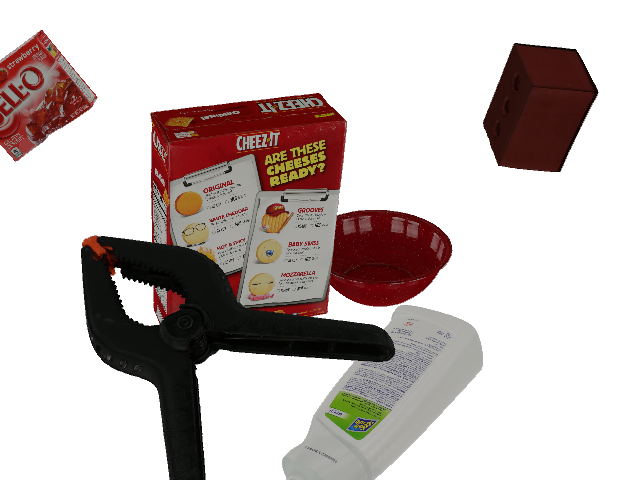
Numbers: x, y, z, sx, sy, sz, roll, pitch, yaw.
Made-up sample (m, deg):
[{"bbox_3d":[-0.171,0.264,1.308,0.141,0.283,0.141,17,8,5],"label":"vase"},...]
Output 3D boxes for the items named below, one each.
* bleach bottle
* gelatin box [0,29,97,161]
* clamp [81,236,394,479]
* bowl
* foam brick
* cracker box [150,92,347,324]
[{"bbox_3d":[0.041,0.156,0.957,0.103,0.068,0.250,12,38,40],"label":"bleach bottle"},{"bbox_3d":[-0.245,-0.120,0.895,0.089,0.073,0.030,-32,22,14],"label":"gelatin box"},{"bbox_3d":[-0.070,0.057,0.660,0.164,0.036,0.210,-34,57,-20],"label":"clamp"},{"bbox_3d":[0.065,0.026,1.196,0.162,0.055,0.162,0,31,0],"label":"bowl"},{"bbox_3d":[0.158,-0.096,0.778,0.051,0.053,0.078,2,-45,-14],"label":"foam brick"},{"bbox_3d":[-0.070,-0.020,0.980,0.164,0.214,0.072,-10,35,-21],"label":"cracker box"}]
